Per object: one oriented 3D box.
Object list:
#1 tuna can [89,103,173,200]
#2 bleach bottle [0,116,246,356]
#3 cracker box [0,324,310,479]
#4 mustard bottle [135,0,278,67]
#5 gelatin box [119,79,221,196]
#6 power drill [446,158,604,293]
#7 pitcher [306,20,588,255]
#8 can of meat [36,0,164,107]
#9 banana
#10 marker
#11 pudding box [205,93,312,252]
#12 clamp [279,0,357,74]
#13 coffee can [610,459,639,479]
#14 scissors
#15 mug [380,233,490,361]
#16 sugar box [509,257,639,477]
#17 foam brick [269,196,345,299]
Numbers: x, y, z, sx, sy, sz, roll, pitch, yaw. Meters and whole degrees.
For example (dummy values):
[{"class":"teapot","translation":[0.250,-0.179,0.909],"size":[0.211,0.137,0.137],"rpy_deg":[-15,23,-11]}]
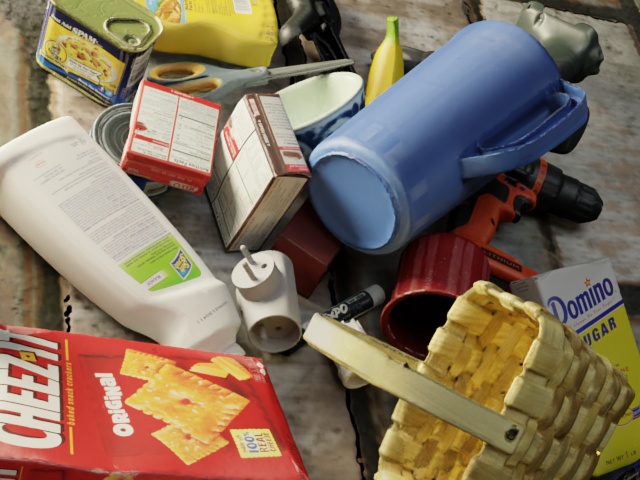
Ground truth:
[{"class":"tuna can","translation":[-0.160,-0.078,0.930],"size":[0.086,0.034,0.086],"rpy_deg":[13,51,-17]},{"class":"bleach bottle","translation":[-0.155,0.019,0.844],"size":[0.251,0.068,0.102],"rpy_deg":[46,53,9]},{"class":"cracker box","translation":[-0.129,0.131,0.719],"size":[0.213,0.072,0.164],"rpy_deg":[10,21,-19]},{"class":"mustard bottle","translation":[-0.140,-0.218,1.028],"size":[0.191,0.058,0.096],"rpy_deg":[6,46,-22]},{"class":"gelatin box","translation":[-0.127,-0.087,0.909],"size":[0.073,0.030,0.089],"rpy_deg":[16,50,-16]},{"class":"power drill","translation":[0.186,-0.015,1.033],"size":[0.184,0.057,0.187],"rpy_deg":[21,46,-4]},{"class":"pitcher","translation":[0.108,-0.088,0.927],"size":[0.145,0.149,0.242],"rpy_deg":[47,52,6]},{"class":"can of meat","translation":[-0.199,-0.177,0.953],"size":[0.102,0.084,0.057],"rpy_deg":[33,48,1]},{"class":"banana","translation":[0.055,-0.124,1.048],"size":[0.037,0.069,0.197],"rpy_deg":[-1,59,20]},{"class":"marker","translation":[0.008,0.069,0.910],"size":[0.120,0.020,0.020],"rpy_deg":[-26,69,-37]},{"class":"pudding box","translation":[-0.058,-0.056,0.910],"size":[0.039,0.114,0.090],"rpy_deg":[-4,58,-31]},{"class":"clamp","translation":[-0.010,-0.224,1.085],"size":[0.120,0.039,0.171],"rpy_deg":[38,29,-50]},{"class":"coffee can","translation":[0.285,0.217,0.848],"size":[0.102,0.140,0.103],"rpy_deg":[13,51,-17]},{"class":"scissors","translation":[-0.075,-0.159,1.008],"size":[0.201,0.016,0.096],"rpy_deg":[-21,38,-28]},{"class":"mug","translation":[0.113,0.055,0.930],"size":[0.117,0.093,0.081],"rpy_deg":[40,40,-22]},{"class":"sugar box","translation":[0.234,0.109,0.931],"size":[0.093,0.048,0.176],"rpy_deg":[-12,85,-31]},{"class":"foam brick","translation":[-0.006,0.001,0.931],"size":[0.051,0.053,0.078],"rpy_deg":[35,49,1]}]
